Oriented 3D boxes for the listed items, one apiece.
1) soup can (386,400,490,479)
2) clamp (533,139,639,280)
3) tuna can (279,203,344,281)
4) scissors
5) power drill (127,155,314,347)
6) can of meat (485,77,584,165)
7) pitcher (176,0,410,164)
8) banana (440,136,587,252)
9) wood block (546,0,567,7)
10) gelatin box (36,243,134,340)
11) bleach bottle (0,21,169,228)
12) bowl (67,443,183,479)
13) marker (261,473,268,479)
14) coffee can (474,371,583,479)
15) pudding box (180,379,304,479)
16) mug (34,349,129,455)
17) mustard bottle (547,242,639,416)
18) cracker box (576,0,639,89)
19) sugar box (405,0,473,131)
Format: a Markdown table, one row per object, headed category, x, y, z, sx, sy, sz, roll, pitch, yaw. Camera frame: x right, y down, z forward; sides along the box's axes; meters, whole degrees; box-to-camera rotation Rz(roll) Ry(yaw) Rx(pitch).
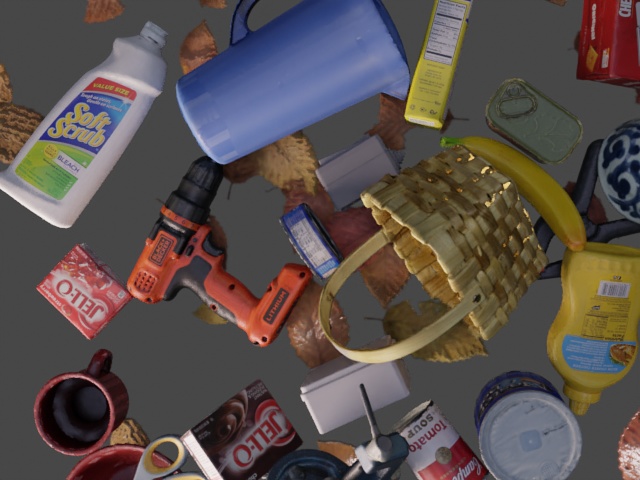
| category | x | y | z | sx | sy | sz | roll | pitch | yaw |
| --- | --- | --- | --- | --- | --- | --- | --- | --- | --- |
| soup can | 0.130 | 0.237 | 1.182 | 0.068 | 0.068 | 0.102 | -39 | 87 | 6 |
| clamp | 0.299 | -0.012 | 1.171 | 0.120 | 0.039 | 0.171 | 39 | 94 | 8 |
| tuna can | -0.008 | 0.001 | 1.181 | 0.034 | 0.086 | 0.086 | -34 | 88 | 5 |
| scissors | -0.220 | 0.274 | 1.191 | 0.202 | 0.016 | 0.096 | -10 | 89 | 5 |
| power drill | -0.104 | 0.020 | 1.208 | 0.188 | 0.057 | 0.184 | 30 | 98 | 8 |
| can of meat | 0.228 | -0.125 | 1.152 | 0.102 | 0.084 | 0.057 | 36 | 95 | 4 |
| pitcher | -0.035 | -0.192 | 1.160 | 0.243 | 0.145 | 0.149 | -27 | 53 | 9 |
| banana | 0.219 | -0.058 | 1.153 | 0.069 | 0.037 | 0.198 | -32 | 60 | -33 |
| wood block | 0.186 | -0.336 | 1.146 | 0.206 | 0.090 | 0.091 | 22 | 91 | 5 |
| gelatin box | -0.271 | 0.059 | 1.240 | 0.089 | 0.030 | 0.073 | 44 | 96 | 4 |
| bleach bottle | -0.259 | -0.142 | 1.218 | 0.102 | 0.068 | 0.251 | 34 | 93 | 4 |
| bowl | -0.215 | 0.309 | 1.229 | 0.162 | 0.055 | 0.162 | 0 | 92 | 6 |
| marker | -0.073 | 0.262 | 1.230 | 0.121 | 0.020 | 0.020 | 25 | 94 | 5 |
| coffee can | 0.218 | 0.200 | 1.134 | 0.103 | 0.140 | 0.103 | 0 | 92 | 6 |
| pudding box | -0.086 | 0.223 | 1.191 | 0.113 | 0.039 | 0.090 | -33 | 87 | -35 |
| mug | -0.263 | 0.179 | 1.217 | 0.093 | 0.081 | 0.117 | 17 | 94 | 5 |
| mustard bottle | 0.297 | 0.100 | 1.151 | 0.096 | 0.058 | 0.192 | 6 | 107 | -6 |
| cracker box | 0.376 | -0.233 | 1.099 | 0.213 | 0.072 | 0.164 | 5 | 92 | -20 |
| sugar box | 0.133 | -0.211 | 1.156 | 0.048 | 0.093 | 0.176 | 12 | 92 | 5 |
